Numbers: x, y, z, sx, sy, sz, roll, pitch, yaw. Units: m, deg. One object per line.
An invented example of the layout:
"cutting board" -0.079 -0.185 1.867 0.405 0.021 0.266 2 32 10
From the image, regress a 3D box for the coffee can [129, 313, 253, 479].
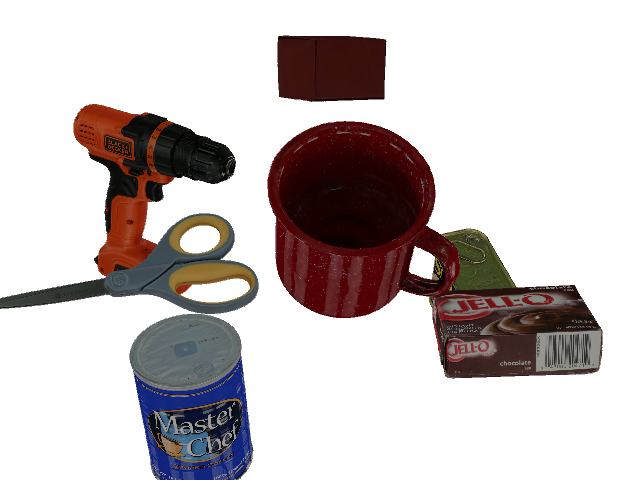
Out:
"coffee can" -0.120 0.156 1.016 0.103 0.140 0.103 -2 34 1

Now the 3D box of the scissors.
"scissors" -0.148 0.017 0.829 0.201 0.096 0.016 4 -33 -9

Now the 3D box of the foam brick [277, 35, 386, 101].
"foam brick" 0.010 -0.144 0.891 0.078 0.051 0.053 -8 16 -36

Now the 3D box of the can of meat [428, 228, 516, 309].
"can of meat" 0.148 0.054 1.065 0.057 0.102 0.084 -13 -41 -13

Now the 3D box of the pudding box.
"pudding box" 0.142 0.066 0.789 0.113 0.039 0.090 -1 19 1

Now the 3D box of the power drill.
"power drill" -0.167 -0.037 1.086 0.185 0.188 0.057 19 32 25

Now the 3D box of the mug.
"mug" 0.026 -0.003 0.616 0.117 0.093 0.081 24 -32 12
